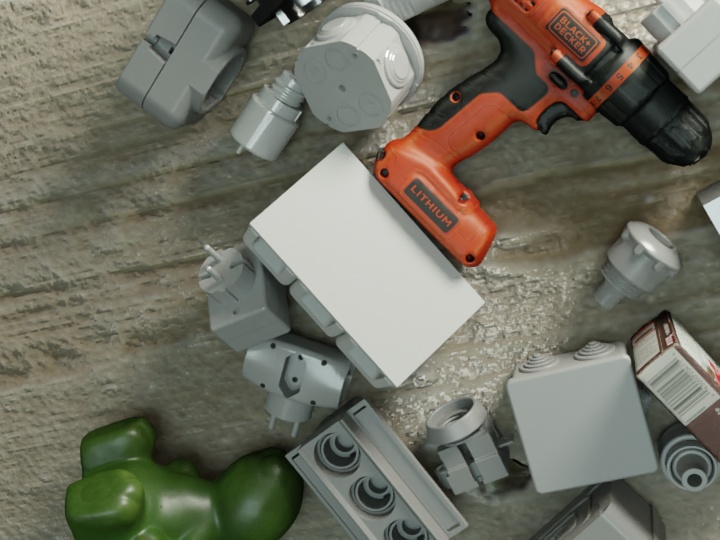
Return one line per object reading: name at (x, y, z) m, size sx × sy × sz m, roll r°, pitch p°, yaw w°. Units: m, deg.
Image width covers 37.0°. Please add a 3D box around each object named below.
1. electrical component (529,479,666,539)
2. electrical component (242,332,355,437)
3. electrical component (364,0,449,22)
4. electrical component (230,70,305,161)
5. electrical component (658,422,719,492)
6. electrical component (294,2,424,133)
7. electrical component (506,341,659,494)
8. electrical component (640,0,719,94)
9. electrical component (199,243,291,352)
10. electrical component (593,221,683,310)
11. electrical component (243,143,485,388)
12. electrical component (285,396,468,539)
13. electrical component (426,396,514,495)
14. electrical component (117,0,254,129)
electrical component at (0.165, 0.211, 0.785) m, size 0.057 × 0.078 × 0.113 m, roll 43°, pitch 108°, yaw 2°
electrical component at (-0.050, 0.089, 0.819) m, size 0.077 × 0.043 × 0.079 m, roll 18°, pitch 106°, yaw 7°
electrical component at (0.041, -0.198, 0.730) m, size 0.081 × 0.043 × 0.043 m, roll -22°, pitch 98°, yaw 16°
electrical component at (-0.060, -0.115, 0.773) m, size 0.040 × 0.040 × 0.078 m, roll 37°, pitch 108°, yaw 2°
electrical component at (0.234, 0.136, 0.760) m, size 0.043 × 0.062 × 0.043 m, roll 3°, pitch 104°, yaw 12°
electrical component at (-0.001, -0.137, 0.736) m, size 0.080 × 0.051 × 0.080 m, roll 19°, pitch 137°, yaw 19°
electrical component at (0.160, 0.104, 0.775) m, size 0.100 × 0.048 × 0.099 m, roll -15°, pitch 100°, yaw 15°
electrical component at (0.207, -0.159, 0.692) m, size 0.076 × 0.065 × 0.047 m, roll 46°, pitch 108°, yaw -1°
electrical component at (-0.091, 0.009, 0.779) m, size 0.047 × 0.065 × 0.076 m, roll -22°, pitch 143°, yaw 16°
electrical component at (0.189, 0.000, 0.747) m, size 0.048 × 0.048 × 0.062 m, roll 39°, pitch 115°, yaw 1°
electrical component at (0.000, 0.000, 0.764) m, size 0.089 × 0.062 × 0.150 m, roll -42°, pitch 92°, yaw -15°
electrical component at (0.014, 0.160, 0.812) m, size 0.079 × 0.063 × 0.121 m, roll -38°, pitch 93°, yaw 17°
electrical component at (0.080, 0.128, 0.800) m, size 0.066 × 0.048 × 0.055 m, roll -24°, pitch 105°, yaw 16°
electrical component at (-0.121, -0.152, 0.770) m, size 0.059 × 0.053 × 0.095 m, roll 36°, pitch 108°, yaw 2°
